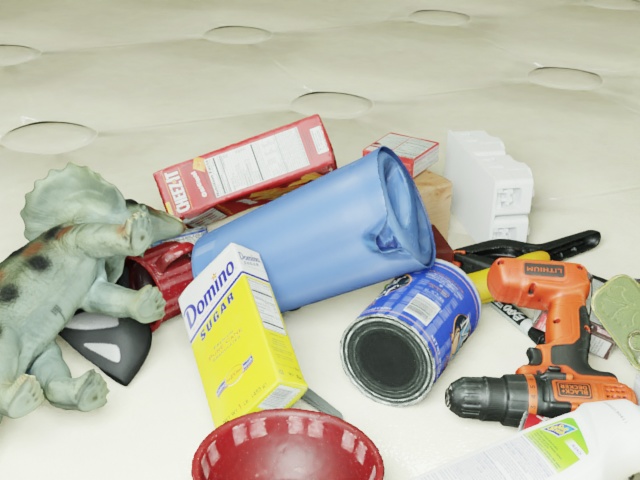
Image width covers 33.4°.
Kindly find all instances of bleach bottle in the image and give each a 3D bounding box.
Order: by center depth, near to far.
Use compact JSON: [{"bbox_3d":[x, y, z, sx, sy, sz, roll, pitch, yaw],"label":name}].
[{"bbox_3d":[0.178,0.195,0.849,0.250,0.068,0.103,-23,32,-8],"label":"bleach bottle"}]

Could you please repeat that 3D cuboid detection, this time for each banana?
[{"bbox_3d":[0.172,0.049,1.231,0.198,0.037,0.069,-10,36,4],"label":"banana"}]

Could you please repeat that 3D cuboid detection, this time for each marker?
[{"bbox_3d":[0.223,0.088,1.209,0.020,0.020,0.121,-10,28,-22],"label":"marker"}]

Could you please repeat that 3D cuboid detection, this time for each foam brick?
[{"bbox_3d":[0.125,0.021,1.305,0.051,0.053,0.078,-5,28,-12],"label":"foam brick"}]

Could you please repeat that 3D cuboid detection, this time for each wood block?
[{"bbox_3d":[0.059,-0.026,1.354,0.205,0.091,0.090,-17,31,-33],"label":"wood block"}]

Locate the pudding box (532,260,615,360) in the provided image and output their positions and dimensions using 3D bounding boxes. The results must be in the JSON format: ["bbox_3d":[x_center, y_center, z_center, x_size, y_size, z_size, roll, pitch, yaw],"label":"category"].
[{"bbox_3d":[0.289,0.076,1.192,0.090,0.039,0.113,23,27,6],"label":"pudding box"}]

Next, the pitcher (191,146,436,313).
[{"bbox_3d":[-0.007,0.001,1.133,0.243,0.145,0.149,-21,-26,21],"label":"pitcher"}]

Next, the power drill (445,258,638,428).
[{"bbox_3d":[0.211,0.105,1.065,0.184,0.057,0.187,5,50,-4],"label":"power drill"}]

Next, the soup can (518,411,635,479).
[{"bbox_3d":[0.222,0.195,0.931,0.102,0.068,0.068,12,28,19],"label":"soup can"}]

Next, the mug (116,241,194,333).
[{"bbox_3d":[-0.174,0.042,1.181,0.093,0.117,0.081,48,38,14],"label":"mug"}]

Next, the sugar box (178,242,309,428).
[{"bbox_3d":[-0.078,0.097,1.023,0.048,0.093,0.176,23,32,-43],"label":"sugar box"}]

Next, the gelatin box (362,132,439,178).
[{"bbox_3d":[0.105,-0.109,1.391,0.073,0.030,0.089,14,27,25],"label":"gelatin box"}]

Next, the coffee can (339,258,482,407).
[{"bbox_3d":[0.095,0.092,1.096,0.103,0.103,0.140,14,28,23],"label":"coffee can"}]

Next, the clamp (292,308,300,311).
[{"bbox_3d":[-0.098,0.042,1.263,0.171,0.039,0.120,5,25,6],"label":"clamp"}]

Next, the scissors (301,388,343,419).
[{"bbox_3d":[-0.034,0.130,1.110,0.202,0.016,0.096,19,30,31],"label":"scissors"}]

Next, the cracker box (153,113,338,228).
[{"bbox_3d":[-0.085,-0.079,1.338,0.213,0.072,0.164,-20,-5,2],"label":"cracker box"}]

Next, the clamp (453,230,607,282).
[{"bbox_3d":[0.266,0.033,1.306,0.210,0.036,0.164,-1,26,-5],"label":"clamp"}]

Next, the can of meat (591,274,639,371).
[{"bbox_3d":[0.345,0.087,1.122,0.083,0.058,0.102,5,46,-51],"label":"can of meat"}]

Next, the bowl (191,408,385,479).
[{"bbox_3d":[-0.027,0.210,0.899,0.162,0.055,0.162,1,26,-1],"label":"bowl"}]

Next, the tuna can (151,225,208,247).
[{"bbox_3d":[-0.176,0.007,1.300,0.086,0.034,0.086,-12,4,1],"label":"tuna can"}]
